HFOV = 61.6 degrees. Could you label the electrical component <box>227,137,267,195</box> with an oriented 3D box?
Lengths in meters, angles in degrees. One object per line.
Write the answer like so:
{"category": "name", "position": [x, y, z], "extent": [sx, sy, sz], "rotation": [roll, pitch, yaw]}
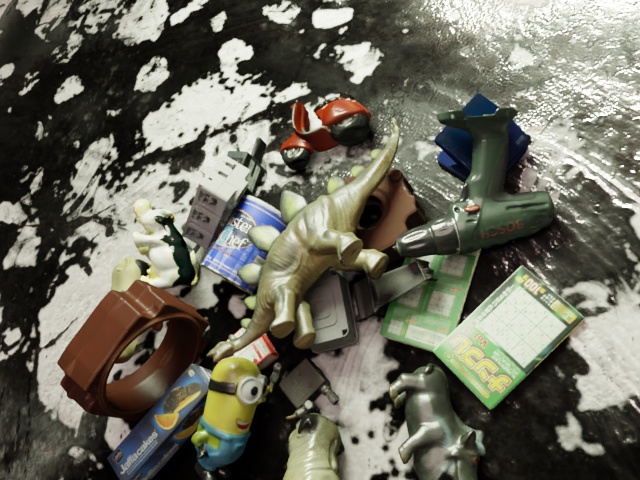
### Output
{"category": "electrical component", "position": [-0.143, -0.138, 1.017], "extent": [0.048, 0.074, 0.119], "rotation": [6, 73, 25]}

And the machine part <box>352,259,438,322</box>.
{"category": "machine part", "position": [0.108, 0.070, 0.814], "extent": [0.139, 0.039, 0.084], "rotation": [-27, 43, 29]}

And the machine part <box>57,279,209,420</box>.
{"category": "machine part", "position": [-0.285, 0.178, 0.853], "extent": [0.087, 0.200, 0.201], "rotation": [32, 81, 29]}

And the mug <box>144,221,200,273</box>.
{"category": "mug", "position": [-0.262, 0.023, 0.996], "extent": [0.109, 0.080, 0.107], "rotation": [-36, 69, -6]}

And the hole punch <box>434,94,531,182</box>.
{"category": "hole punch", "position": [0.253, -0.151, 0.846], "extent": [0.142, 0.092, 0.116], "rotation": [-46, 61, -6]}

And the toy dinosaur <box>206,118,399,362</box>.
{"category": "toy dinosaur", "position": [-0.002, -0.002, 0.810], "extent": [0.471, 0.105, 0.199], "rotation": [-45, 49, -9]}

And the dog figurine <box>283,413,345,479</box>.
{"category": "dog figurine", "position": [0.015, 0.347, 0.718], "extent": [0.121, 0.172, 0.190], "rotation": [-38, 17, 51]}

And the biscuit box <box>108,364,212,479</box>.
{"category": "biscuit box", "position": [-0.243, 0.297, 0.862], "extent": [0.202, 0.059, 0.063], "rotation": [-48, 58, -3]}

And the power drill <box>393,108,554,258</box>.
{"category": "power drill", "position": [0.214, -0.084, 0.776], "extent": [0.232, 0.086, 0.207], "rotation": [-5, 90, 2]}

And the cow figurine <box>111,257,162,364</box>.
{"category": "cow figurine", "position": [-0.342, 0.122, 0.950], "extent": [0.086, 0.127, 0.195], "rotation": [-12, 60, 21]}

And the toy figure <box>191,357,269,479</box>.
{"category": "toy figure", "position": [-0.142, 0.266, 0.808], "extent": [0.089, 0.082, 0.180], "rotation": [22, 92, 6]}

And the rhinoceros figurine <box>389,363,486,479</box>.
{"category": "rhinoceros figurine", "position": [0.157, 0.260, 0.705], "extent": [0.112, 0.073, 0.190], "rotation": [-17, 58, 2]}

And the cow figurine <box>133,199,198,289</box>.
{"category": "cow figurine", "position": [-0.268, 0.005, 0.925], "extent": [0.098, 0.068, 0.167], "rotation": [-11, 83, -7]}

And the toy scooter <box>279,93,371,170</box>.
{"category": "toy scooter", "position": [0.001, -0.218, 0.995], "extent": [0.184, 0.075, 0.135], "rotation": [-24, 58, 17]}

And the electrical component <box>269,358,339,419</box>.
{"category": "electrical component", "position": [-0.030, 0.224, 0.813], "extent": [0.078, 0.045, 0.102], "rotation": [-40, 58, 3]}

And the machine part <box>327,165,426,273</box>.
{"category": "machine part", "position": [0.081, -0.037, 0.875], "extent": [0.179, 0.056, 0.179], "rotation": [-13, 61, 24]}
